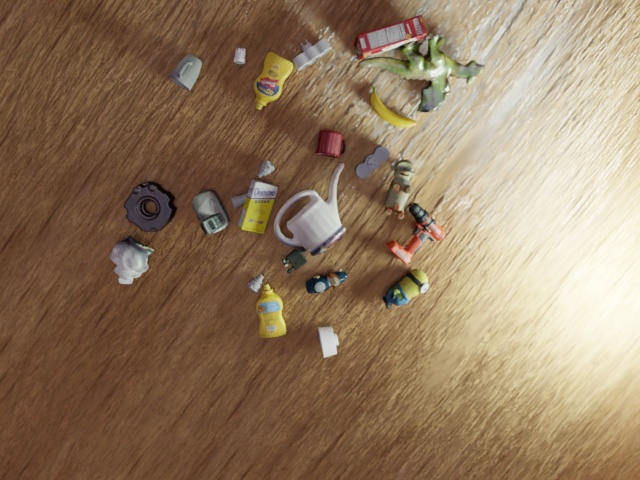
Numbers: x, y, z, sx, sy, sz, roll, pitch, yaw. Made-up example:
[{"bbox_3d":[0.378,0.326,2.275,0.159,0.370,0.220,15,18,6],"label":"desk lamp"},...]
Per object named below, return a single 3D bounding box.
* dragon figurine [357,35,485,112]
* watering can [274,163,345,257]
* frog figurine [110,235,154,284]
[{"bbox_3d":[0.350,-0.550,1.744,0.410,0.124,0.240,-17,106,3],"label":"dragon figurine"},{"bbox_3d":[0.005,-0.090,1.798,0.348,0.104,0.223,-40,97,-2],"label":"watering can"},{"bbox_3d":[-0.675,0.080,1.810,0.136,0.123,0.160,30,86,-24],"label":"frog figurine"}]
